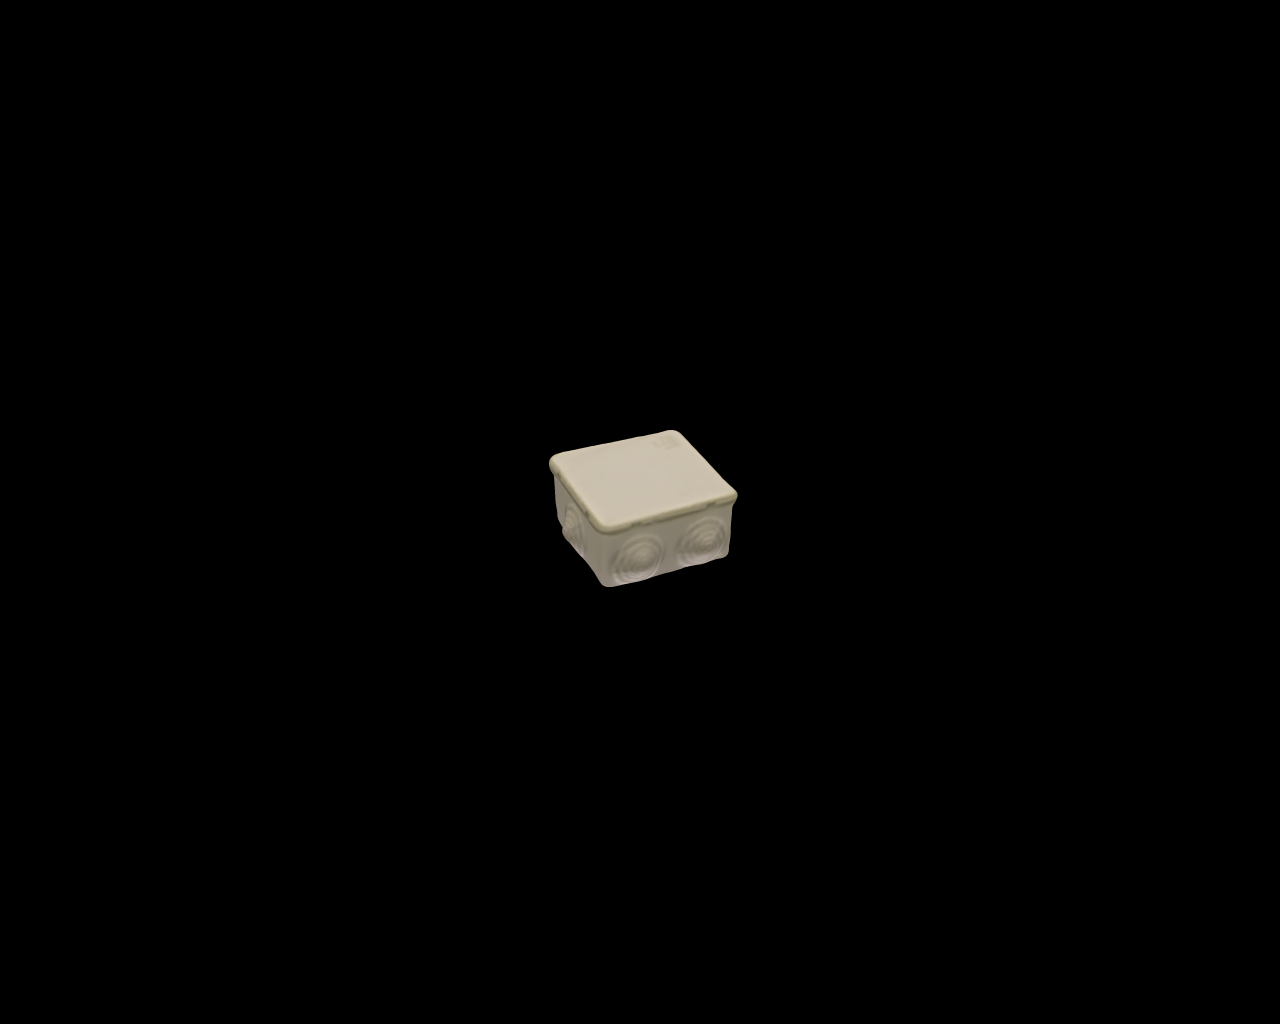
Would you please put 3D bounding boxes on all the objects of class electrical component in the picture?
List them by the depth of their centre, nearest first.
[{"bbox_3d":[0.001,-0.003,0.650,0.100,0.048,0.100,-14,36,-20],"label":"electrical component"}]
